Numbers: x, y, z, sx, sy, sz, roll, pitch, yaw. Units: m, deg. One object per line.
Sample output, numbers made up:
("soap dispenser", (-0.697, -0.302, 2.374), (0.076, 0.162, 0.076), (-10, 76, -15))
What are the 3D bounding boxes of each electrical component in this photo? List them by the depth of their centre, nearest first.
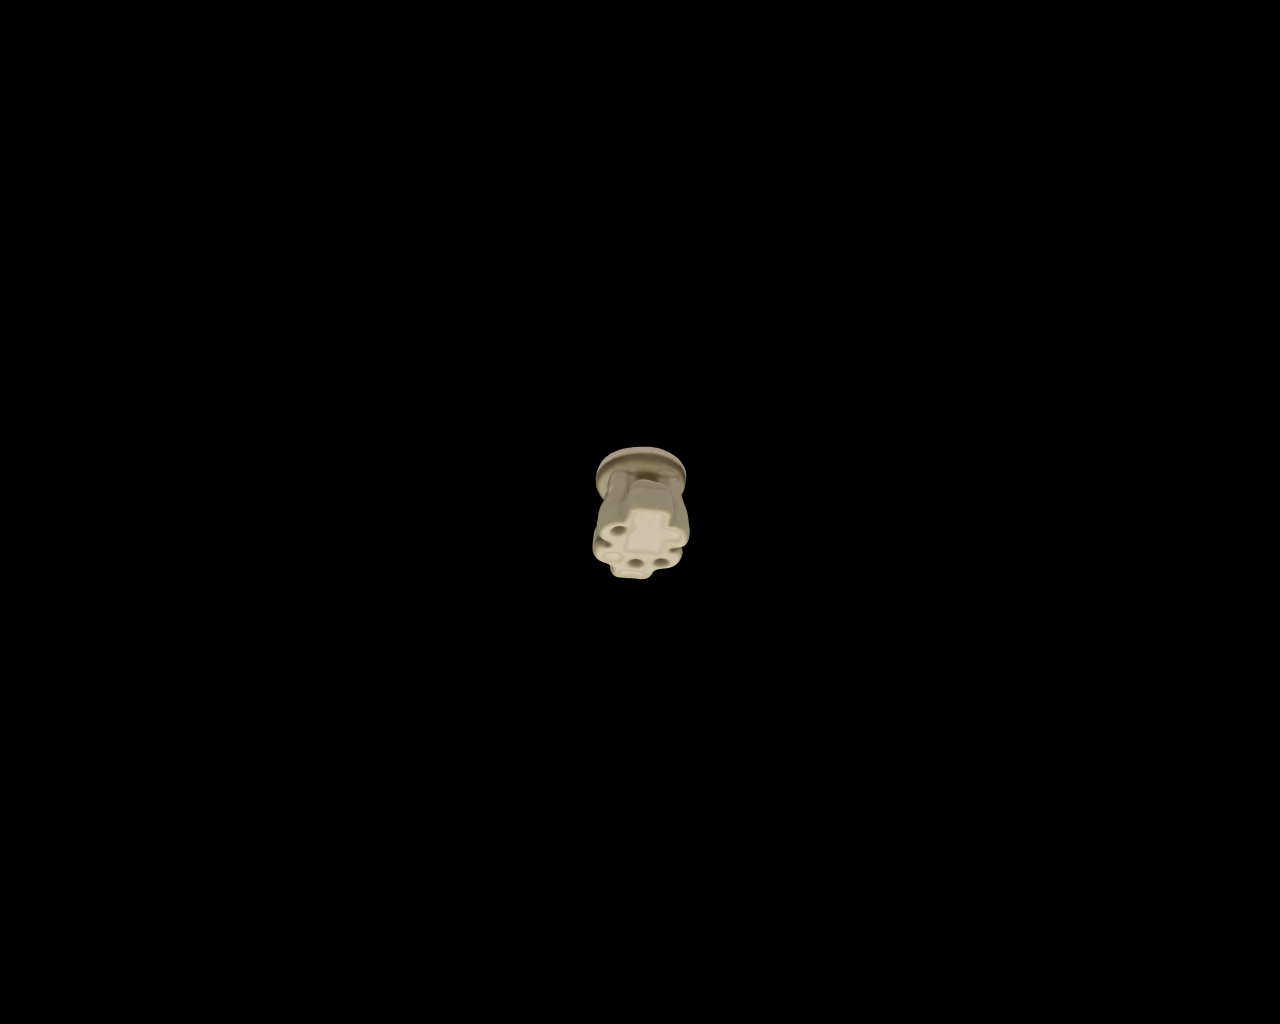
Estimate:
("electrical component", (0.001, -0.003, 0.650), (0.058, 0.057, 0.078), (6, -36, -8))
